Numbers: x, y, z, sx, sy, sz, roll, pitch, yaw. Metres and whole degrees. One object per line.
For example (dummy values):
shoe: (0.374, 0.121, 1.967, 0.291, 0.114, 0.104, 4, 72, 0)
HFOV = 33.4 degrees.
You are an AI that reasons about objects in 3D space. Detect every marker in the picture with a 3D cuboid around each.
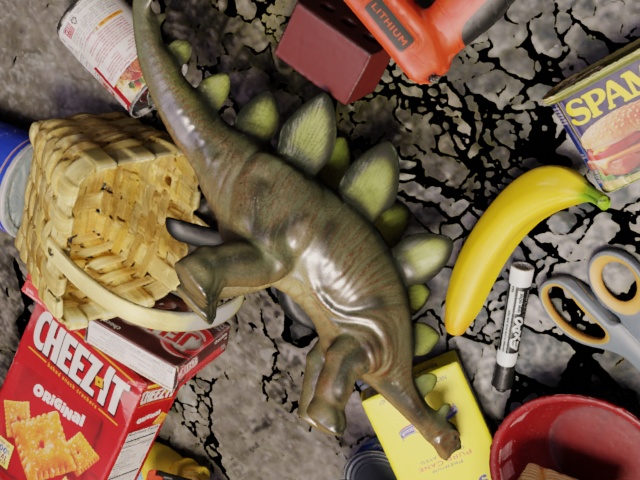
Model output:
marker: (0.161, 0.075, 0.894, 0.020, 0.020, 0.121, 16, 118, 23)

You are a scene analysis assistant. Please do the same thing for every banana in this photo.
banana: (0.149, -0.001, 0.843, 0.037, 0.069, 0.198, 16, 138, -22)

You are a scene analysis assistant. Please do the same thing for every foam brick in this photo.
foam brick: (0.013, -0.155, 0.858, 0.078, 0.052, 0.051, 37, 124, 11)

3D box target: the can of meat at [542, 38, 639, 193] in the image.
can of meat: (0.225, -0.093, 0.761, 0.102, 0.057, 0.084, -28, 98, 36)

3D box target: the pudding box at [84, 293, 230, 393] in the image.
pudding box: (-0.159, 0.092, 1.042, 0.114, 0.089, 0.039, 24, 122, 20)

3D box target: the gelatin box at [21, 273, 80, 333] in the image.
gelatin box: (-0.241, 0.047, 1.070, 0.073, 0.089, 0.030, 35, 124, 12)

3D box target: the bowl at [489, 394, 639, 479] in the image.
bowl: (0.225, 0.188, 0.883, 0.162, 0.055, 0.162, 12, 116, 26)

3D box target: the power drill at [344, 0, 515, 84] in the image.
power drill: (0.103, -0.216, 0.752, 0.188, 0.057, 0.184, -37, 94, 22)

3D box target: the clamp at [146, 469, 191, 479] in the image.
clamp: (-0.111, 0.293, 1.100, 0.120, 0.039, 0.171, -26, 122, 15)

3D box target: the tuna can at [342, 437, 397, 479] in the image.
tuna can: (0.066, 0.228, 1.006, 0.086, 0.033, 0.086, 12, 116, 25)

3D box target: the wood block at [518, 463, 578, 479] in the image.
wood block: (0.179, 0.301, 0.865, 0.090, 0.090, 0.206, 17, 117, 24)

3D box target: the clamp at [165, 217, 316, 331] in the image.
clamp: (-0.006, 0.001, 0.922, 0.164, 0.036, 0.210, -46, 104, -5)

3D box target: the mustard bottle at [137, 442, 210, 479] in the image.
mustard bottle: (-0.195, 0.267, 1.159, 0.192, 0.058, 0.096, -17, 98, 35)

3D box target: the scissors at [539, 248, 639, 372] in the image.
scissors: (0.266, 0.082, 0.838, 0.202, 0.016, 0.096, 36, 124, 12)

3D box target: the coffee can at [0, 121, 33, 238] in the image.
coffee can: (-0.333, -0.071, 1.064, 0.140, 0.102, 0.103, 20, 120, 22)

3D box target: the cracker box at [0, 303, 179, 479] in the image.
cracker box: (-0.253, 0.182, 1.107, 0.164, 0.072, 0.214, 35, 112, 23)

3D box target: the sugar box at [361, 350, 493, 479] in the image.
sugar box: (0.113, 0.196, 0.939, 0.093, 0.048, 0.176, -25, 96, 8)

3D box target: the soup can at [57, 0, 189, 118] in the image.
soup can: (-0.177, -0.169, 0.953, 0.102, 0.068, 0.069, 46, 126, 5)
